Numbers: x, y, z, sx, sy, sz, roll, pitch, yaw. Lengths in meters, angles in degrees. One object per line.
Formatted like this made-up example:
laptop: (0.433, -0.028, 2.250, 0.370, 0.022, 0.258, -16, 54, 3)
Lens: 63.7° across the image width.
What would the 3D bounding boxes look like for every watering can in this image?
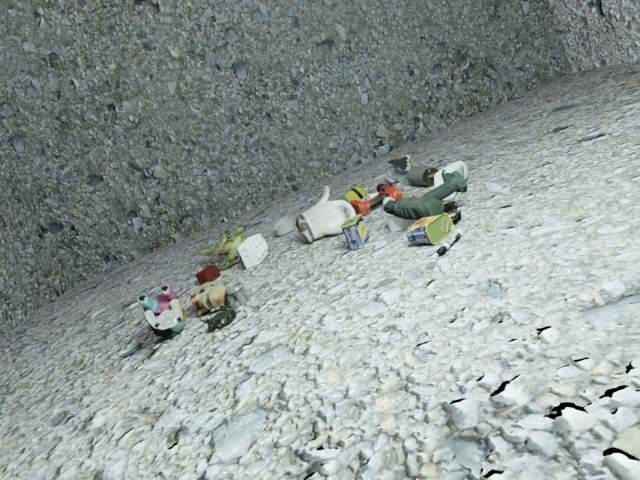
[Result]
watering can: (0.006, -0.101, 2.014, 0.225, 0.102, 0.354, -24, 33, -8)

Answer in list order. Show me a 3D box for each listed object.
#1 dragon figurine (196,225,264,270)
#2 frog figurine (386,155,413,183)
dragon figurine: (-0.406, 0.055, 2.241, 0.408, 0.121, 0.247, -20, 20, 19)
frog figurine: (0.373, -0.315, 2.431, 0.139, 0.124, 0.156, -36, -22, -19)
